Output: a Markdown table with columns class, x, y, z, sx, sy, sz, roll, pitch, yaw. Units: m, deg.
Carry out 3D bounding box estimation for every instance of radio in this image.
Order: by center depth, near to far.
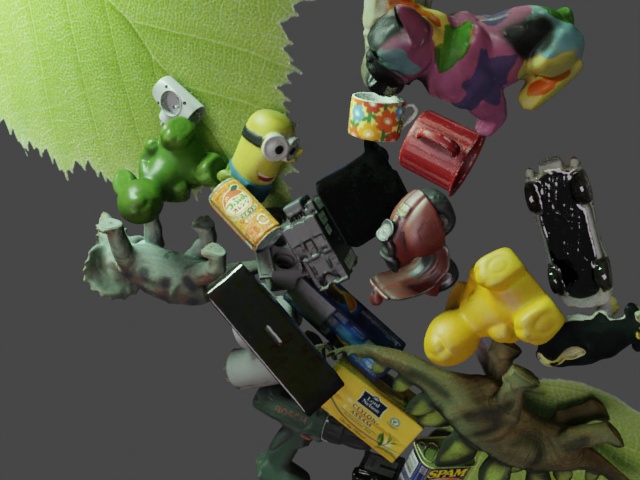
| class | x | y | z | sx | sy | sz | roll | pitch | yaw |
| --- | --- | --- | --- | --- | --- | --- | --- | --- | --- |
| radio | -0.066 | 0.145 | 0.803 | 0.073 | 0.131 | 0.229 | -39 | 84 | -8 |

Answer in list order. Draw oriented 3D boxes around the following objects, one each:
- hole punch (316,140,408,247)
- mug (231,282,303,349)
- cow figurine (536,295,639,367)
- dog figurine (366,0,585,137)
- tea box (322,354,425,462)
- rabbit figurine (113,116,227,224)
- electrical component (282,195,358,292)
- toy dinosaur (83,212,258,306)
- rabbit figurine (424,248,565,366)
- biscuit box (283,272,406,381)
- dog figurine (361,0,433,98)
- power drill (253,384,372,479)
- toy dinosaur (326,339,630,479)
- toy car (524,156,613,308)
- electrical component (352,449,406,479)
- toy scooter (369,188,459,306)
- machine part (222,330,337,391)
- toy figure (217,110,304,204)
| class | x | y | z | sx | sy | sz | roll | pitch | yaw |
| --- | --- | --- | --- | --- | --- | --- | --- | --- | --- |
| hole punch | 0.062 | -0.061 | 0.776 | 0.116 | 0.092 | 0.142 | -29 | 94 | -2 |
| mug | -0.089 | 0.123 | 0.914 | 0.107 | 0.081 | 0.109 | -14 | 95 | 16 |
| cow figurine | 0.363 | 0.118 | 0.684 | 0.167 | 0.098 | 0.068 | -20 | 93 | 30 |
| dog figurine | 0.158 | -0.218 | 0.582 | 0.191 | 0.219 | 0.108 | -34 | 48 | 31 |
| tea box | 0.084 | 0.268 | 0.886 | 0.170 | 0.068 | 0.098 | 35 | 118 | 11 |
| rabbit figurine | -0.262 | -0.095 | 0.843 | 0.159 | 0.170 | 0.121 | -7 | 128 | 41 |
| electrical component | -0.002 | -0.002 | 0.796 | 0.058 | 0.115 | 0.134 | -28 | 95 | 15 |
| toy dinosaur | -0.257 | 0.051 | 0.945 | 0.405 | 0.131 | 0.192 | 19 | 130 | 12 |
| rabbit figurine | 0.208 | 0.095 | 0.714 | 0.173 | 0.162 | 0.122 | -42 | 89 | 9 |
| biscuit box | 0.040 | 0.130 | 0.859 | 0.203 | 0.063 | 0.059 | 42 | 119 | 6 |
| dog figurine | 0.084 | -0.298 | 0.674 | 0.121 | 0.172 | 0.190 | 5 | 145 | -13 |
| power drill | -0.029 | 0.371 | 0.971 | 0.232 | 0.086 | 0.207 | 26 | 121 | 16 |
| toy dinosaur | 0.238 | 0.246 | 0.762 | 0.472 | 0.105 | 0.198 | 33 | 107 | 9 |
| toy car | 0.317 | -0.008 | 0.684 | 0.074 | 0.056 | 0.201 | -13 | 102 | 35 |
| electrical component | 0.120 | 0.409 | 0.918 | 0.119 | 0.075 | 0.047 | 11 | 116 | 27 |
| toy scooter | 0.118 | 0.023 | 0.723 | 0.075 | 0.135 | 0.183 | 51 | 164 | 49 |
| machine part | -0.078 | 0.211 | 0.936 | 0.243 | 0.079 | 0.079 | -20 | 99 | 30 |
| toy figure | -0.102 | -0.115 | 0.826 | 0.089 | 0.082 | 0.180 | 42 | 123 | 6 |
